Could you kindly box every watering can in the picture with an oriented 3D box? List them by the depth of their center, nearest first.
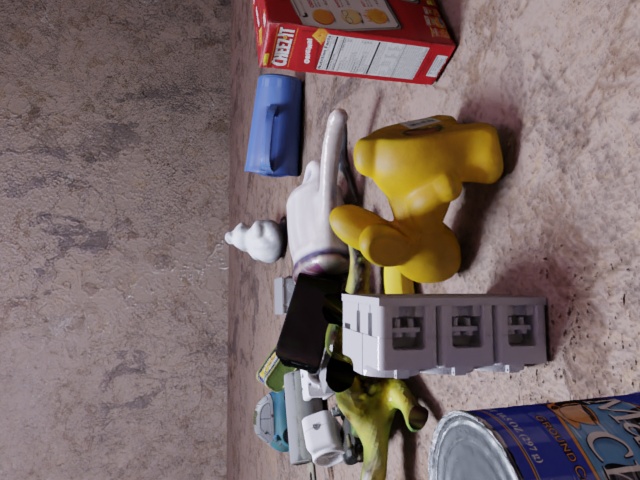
[{"bbox_3d":[0.003,-0.044,0.870,0.341,0.104,0.228,114,152,-64],"label":"watering can"}]

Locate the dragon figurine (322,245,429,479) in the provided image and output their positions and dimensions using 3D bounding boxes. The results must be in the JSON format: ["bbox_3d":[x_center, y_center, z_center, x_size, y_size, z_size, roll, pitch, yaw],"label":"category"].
[{"bbox_3d":[0.055,0.187,0.724,0.237,0.122,0.421,97,174,-48],"label":"dragon figurine"}]

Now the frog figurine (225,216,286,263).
[{"bbox_3d":[-0.176,0.000,1.403,0.134,0.159,0.125,113,151,-54],"label":"frog figurine"}]
